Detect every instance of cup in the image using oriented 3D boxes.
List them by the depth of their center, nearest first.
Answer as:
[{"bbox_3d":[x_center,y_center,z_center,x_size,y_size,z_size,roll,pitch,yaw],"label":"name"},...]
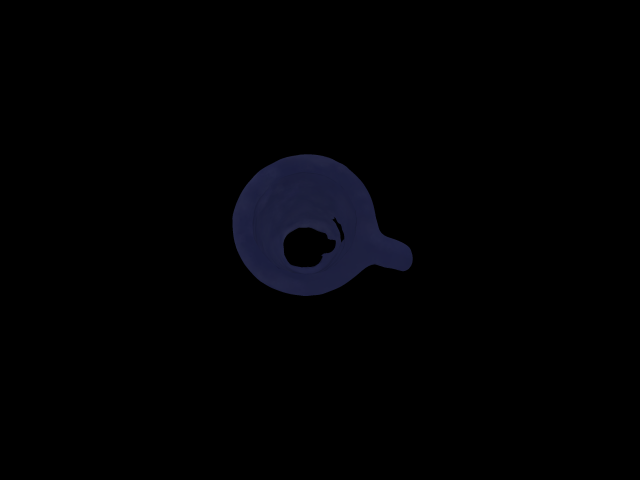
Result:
[{"bbox_3d":[0.004,0.001,0.400,0.117,0.095,0.092,18,79,4],"label":"cup"}]
